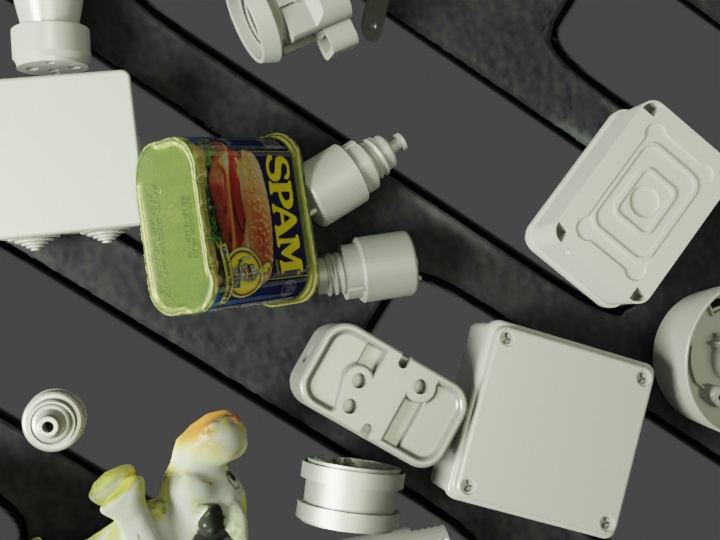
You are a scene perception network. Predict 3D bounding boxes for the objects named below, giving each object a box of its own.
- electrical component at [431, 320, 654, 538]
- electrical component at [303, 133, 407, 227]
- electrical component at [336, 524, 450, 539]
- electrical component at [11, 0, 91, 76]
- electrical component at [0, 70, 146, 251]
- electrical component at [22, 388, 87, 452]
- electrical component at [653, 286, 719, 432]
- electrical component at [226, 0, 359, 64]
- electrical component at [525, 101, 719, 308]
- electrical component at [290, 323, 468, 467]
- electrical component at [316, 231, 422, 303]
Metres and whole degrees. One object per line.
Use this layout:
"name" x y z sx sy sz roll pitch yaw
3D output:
"electrical component" 0.111 0.096 0.660 0.109 0.056 0.108 17 84 -10
"electrical component" -0.006 -0.059 0.653 0.078 0.040 0.040 -33 94 -14
"electrical component" 0.023 0.177 0.646 0.081 0.043 0.043 -8 89 -11
"electrical component" -0.179 -0.144 0.621 0.045 0.045 0.055 -4 88 -11
"electrical component" -0.171 -0.063 0.617 0.100 0.048 0.099 -7 89 -11
"electrical component" -0.172 0.085 0.603 0.035 0.061 0.035 1 87 -11
"electrical component" 0.238 0.055 0.683 0.099 0.064 0.099 0 87 -11
"electrical component" -0.044 -0.158 0.642 0.057 0.058 0.078 -26 93 -14
"electrical component" 0.167 -0.040 0.677 0.078 0.057 0.113 39 81 -7
"electrical component" 0.009 0.073 0.640 0.095 0.059 0.053 31 82 -8
"electrical component" 0.000 0.000 0.651 0.078 0.040 0.040 -8 89 -11
